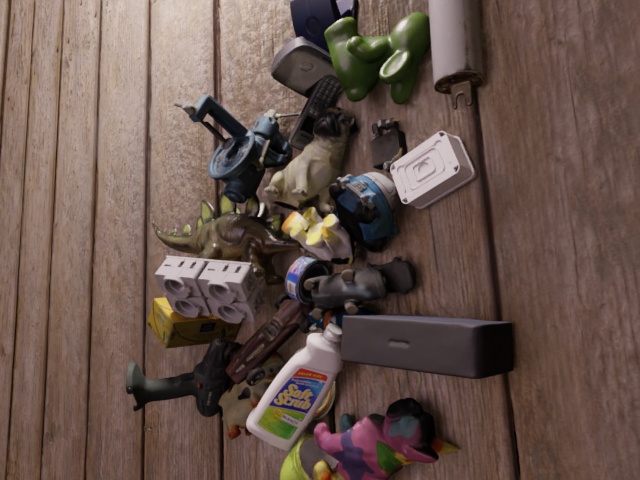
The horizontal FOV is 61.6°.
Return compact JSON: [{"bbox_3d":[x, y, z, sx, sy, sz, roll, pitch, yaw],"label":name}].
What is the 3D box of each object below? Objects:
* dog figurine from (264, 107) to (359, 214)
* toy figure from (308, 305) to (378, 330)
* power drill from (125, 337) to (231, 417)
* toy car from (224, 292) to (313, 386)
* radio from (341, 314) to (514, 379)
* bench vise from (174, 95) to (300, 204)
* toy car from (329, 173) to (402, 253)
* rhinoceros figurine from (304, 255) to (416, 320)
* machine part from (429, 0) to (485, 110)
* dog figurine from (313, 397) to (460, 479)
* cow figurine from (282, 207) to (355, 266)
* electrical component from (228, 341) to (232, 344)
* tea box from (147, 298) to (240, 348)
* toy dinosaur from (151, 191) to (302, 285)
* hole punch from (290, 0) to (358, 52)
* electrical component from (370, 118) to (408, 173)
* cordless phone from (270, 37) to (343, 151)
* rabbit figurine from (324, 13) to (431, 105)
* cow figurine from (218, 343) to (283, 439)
[{"bbox_3d":[-0.018,-0.151,1.025,0.173,0.121,0.190,6,74,41],"label":"dog figurine"},{"bbox_3d":[0.041,0.144,0.937,0.155,0.064,0.057,2,129,47],"label":"toy figure"},{"bbox_3d":[-0.286,0.281,1.107,0.086,0.207,0.231,-108,17,-47],"label":"power drill"},{"bbox_3d":[-0.096,0.183,1.008,0.202,0.053,0.089,-42,59,-11],"label":"toy car"},{"bbox_3d":[0.154,0.148,0.780,0.230,0.131,0.073,-2,83,43],"label":"radio"},{"bbox_3d":[-0.161,-0.201,1.043,0.129,0.240,0.223,12,68,48],"label":"bench vise"},{"bbox_3d":[0.082,-0.059,0.889,0.103,0.161,0.109,-41,61,-13],"label":"toy car"},{"bbox_3d":[0.065,0.079,0.890,0.190,0.112,0.073,-16,87,29],"label":"rhinoceros figurine"},{"bbox_3d":[0.210,-0.319,0.834,0.079,0.079,0.243,-11,77,42],"label":"machine part"},{"bbox_3d":[0.100,0.339,0.824,0.219,0.108,0.191,-11,76,39],"label":"dog figurine"},{"bbox_3d":[-0.001,-0.005,0.965,0.068,0.098,0.167,-51,29,-9],"label":"cow figurine"},{"bbox_3d":[-0.182,0.262,1.154,0.094,0.021,0.063,34,107,44],"label":"electrical component"},{"bbox_3d":[-0.264,0.170,1.143,0.098,0.169,0.068,35,114,39],"label":"tea box"},{"bbox_3d":[-0.202,0.001,1.137,0.472,0.105,0.198,-2,66,27],"label":"toy dinosaur"},{"bbox_3d":[0.006,-0.416,1.036,0.142,0.092,0.115,-2,87,40],"label":"hole punch"},{"bbox_3d":[0.117,-0.161,0.920,0.078,0.045,0.102,-9,78,40],"label":"electrical component"},{"bbox_3d":[-0.038,-0.270,1.009,0.089,0.146,0.184,36,104,47],"label":"cordless phone"},{"bbox_3d":[0.109,-0.316,0.905,0.170,0.121,0.159,-19,64,25],"label":"rabbit figurine"},{"bbox_3d":[-0.136,0.289,1.070,0.127,0.085,0.195,52,119,28],"label":"cow figurine"}]
